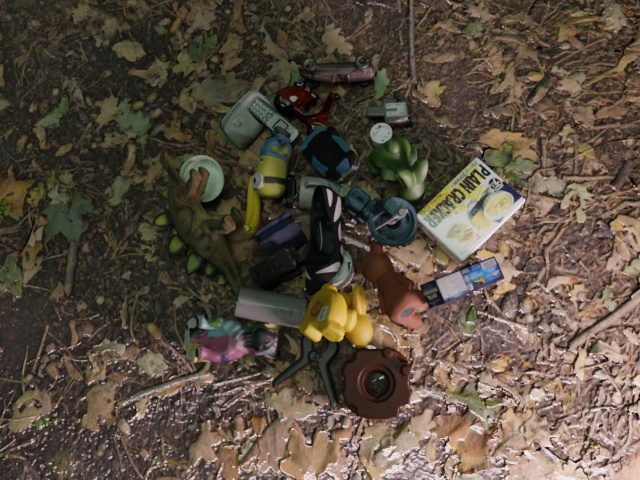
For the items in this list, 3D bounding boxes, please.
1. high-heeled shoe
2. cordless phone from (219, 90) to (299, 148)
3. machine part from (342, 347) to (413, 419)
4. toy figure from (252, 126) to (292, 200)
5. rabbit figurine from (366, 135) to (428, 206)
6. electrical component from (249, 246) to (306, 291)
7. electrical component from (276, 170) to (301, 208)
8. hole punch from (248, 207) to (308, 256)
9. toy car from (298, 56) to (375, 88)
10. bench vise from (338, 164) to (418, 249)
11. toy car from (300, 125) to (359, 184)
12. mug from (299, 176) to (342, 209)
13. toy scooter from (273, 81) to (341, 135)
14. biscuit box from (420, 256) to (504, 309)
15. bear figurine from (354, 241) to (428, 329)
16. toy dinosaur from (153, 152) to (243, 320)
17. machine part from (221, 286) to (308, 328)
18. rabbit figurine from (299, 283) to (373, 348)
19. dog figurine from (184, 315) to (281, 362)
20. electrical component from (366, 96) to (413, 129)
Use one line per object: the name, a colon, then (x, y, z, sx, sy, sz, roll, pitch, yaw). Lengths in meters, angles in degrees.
high-heeled shoe: (-0.003, -0.004, 1.268, 0.086, 0.145, 0.249, 3, 58, 32)
cordless phone: (-0.157, -0.291, 1.422, 0.184, 0.088, 0.146, 40, 86, 9)
machine part: (0.133, 0.334, 1.258, 0.179, 0.056, 0.179, -2, 79, 9)
toy figure: (-0.114, -0.190, 1.353, 0.089, 0.082, 0.180, 16, 78, 7)
rabbit figurine: (0.213, -0.169, 1.322, 0.121, 0.159, 0.170, -30, 91, -9)
electrical component: (-0.097, 0.069, 1.317, 0.134, 0.115, 0.058, -29, 77, 3)
electrical component: (-0.089, -0.136, 1.396, 0.078, 0.045, 0.102, 8, 79, 8)
hole punch: (-0.097, -0.008, 1.338, 0.142, 0.115, 0.092, -31, 84, 1)
toy car: (0.044, -0.439, 1.420, 0.202, 0.089, 0.053, 0, 75, 7)
bench vise: (0.146, -0.069, 1.261, 0.129, 0.240, 0.223, -41, 92, -6)
toy car: (0.035, -0.206, 1.363, 0.109, 0.102, 0.162, -45, 67, 2)
mug: (0.003, -0.124, 1.354, 0.107, 0.109, 0.081, 4, 65, -3)
toy scooter: (-0.025, -0.359, 1.421, 0.184, 0.075, 0.135, 40, 86, 11)
biscuit box: (0.328, 0.096, 1.231, 0.203, 0.063, 0.059, -16, 78, -30)
bear figurine: (0.176, 0.105, 1.287, 0.120, 0.132, 0.196, -57, 41, 27)
toy dinosaur: (-0.291, -0.016, 1.353, 0.198, 0.105, 0.471, -36, 83, 20)
machine part: (-0.119, 0.163, 1.298, 0.243, 0.079, 0.079, 12, 80, -4)
rabbit figurine: (0.055, 0.187, 1.270, 0.173, 0.122, 0.162, 33, 50, -23)
dog figurine: (-0.205, 0.244, 1.307, 0.219, 0.191, 0.108, 8, 73, -26)
electrical component: (0.181, -0.327, 1.399, 0.119, 0.047, 0.075, -7, 77, 7)
